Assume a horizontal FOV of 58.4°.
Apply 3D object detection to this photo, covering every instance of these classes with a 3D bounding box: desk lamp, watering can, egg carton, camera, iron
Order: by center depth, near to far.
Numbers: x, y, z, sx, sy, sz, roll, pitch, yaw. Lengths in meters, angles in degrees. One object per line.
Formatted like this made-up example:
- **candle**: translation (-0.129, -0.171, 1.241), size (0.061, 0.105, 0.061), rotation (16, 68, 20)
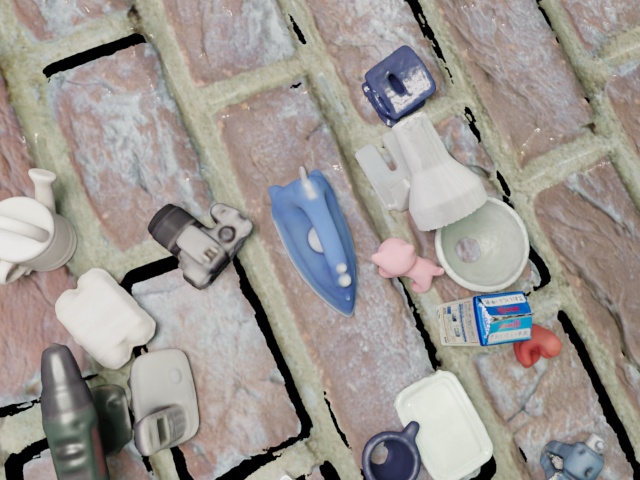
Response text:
- **watering can**: translation (-0.444, -0.021, 0.856), size (0.101, 0.194, 0.173), rotation (-2, 80, -7)
- **egg carton**: translation (-0.340, 0.125, 0.906), size (0.150, 0.069, 0.107), rotation (44, 78, 2)
- **camera**: translation (-0.200, -0.011, 0.932), size (0.137, 0.100, 0.143), rotation (38, 78, 1)
- **iron**: translation (0.009, 0.003, 0.933), size (0.119, 0.141, 0.258), rotation (-23, 83, -10)
- **desk lamp**: translation (0.159, -0.108, 0.935), size (0.118, 0.213, 0.203), rotation (-31, 85, -11)

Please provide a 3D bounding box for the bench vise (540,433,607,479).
- **bench vise**: translation (0.387, 0.397, 0.868), size (0.121, 0.219, 0.207), rotation (11, 79, -4)

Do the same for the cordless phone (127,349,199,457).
- **cordless phone**: translation (-0.238, 0.237, 0.839), size (0.094, 0.185, 0.147), rotation (-14, 82, -9)

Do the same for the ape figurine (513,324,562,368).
- **ape figurine**: translation (0.375, 0.179, 0.971), size (0.078, 0.092, 0.076), rotation (-7, 81, -8)

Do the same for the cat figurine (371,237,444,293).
- **cat figurine**: translation (0.146, 0.036, 0.956), size (0.128, 0.117, 0.067), rotation (21, 78, -2)

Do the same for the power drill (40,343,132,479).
- **power drill**: translation (-0.331, 0.260, 0.812), size (0.075, 0.208, 0.229), rotation (-13, 81, -9)

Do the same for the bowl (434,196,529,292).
- **bowl**: translation (0.271, 0.011, 0.998), size (0.167, 0.074, 0.167), rotation (1, 80, -7)

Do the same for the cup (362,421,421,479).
- **cup**: translation (0.112, 0.334, 0.910), size (0.091, 0.095, 0.118), rotation (36, 78, 1)

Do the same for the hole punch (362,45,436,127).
- **hole punch**: translation (0.140, -0.274, 1.025), size (0.101, 0.091, 0.108), rotation (-33, 85, -11)
